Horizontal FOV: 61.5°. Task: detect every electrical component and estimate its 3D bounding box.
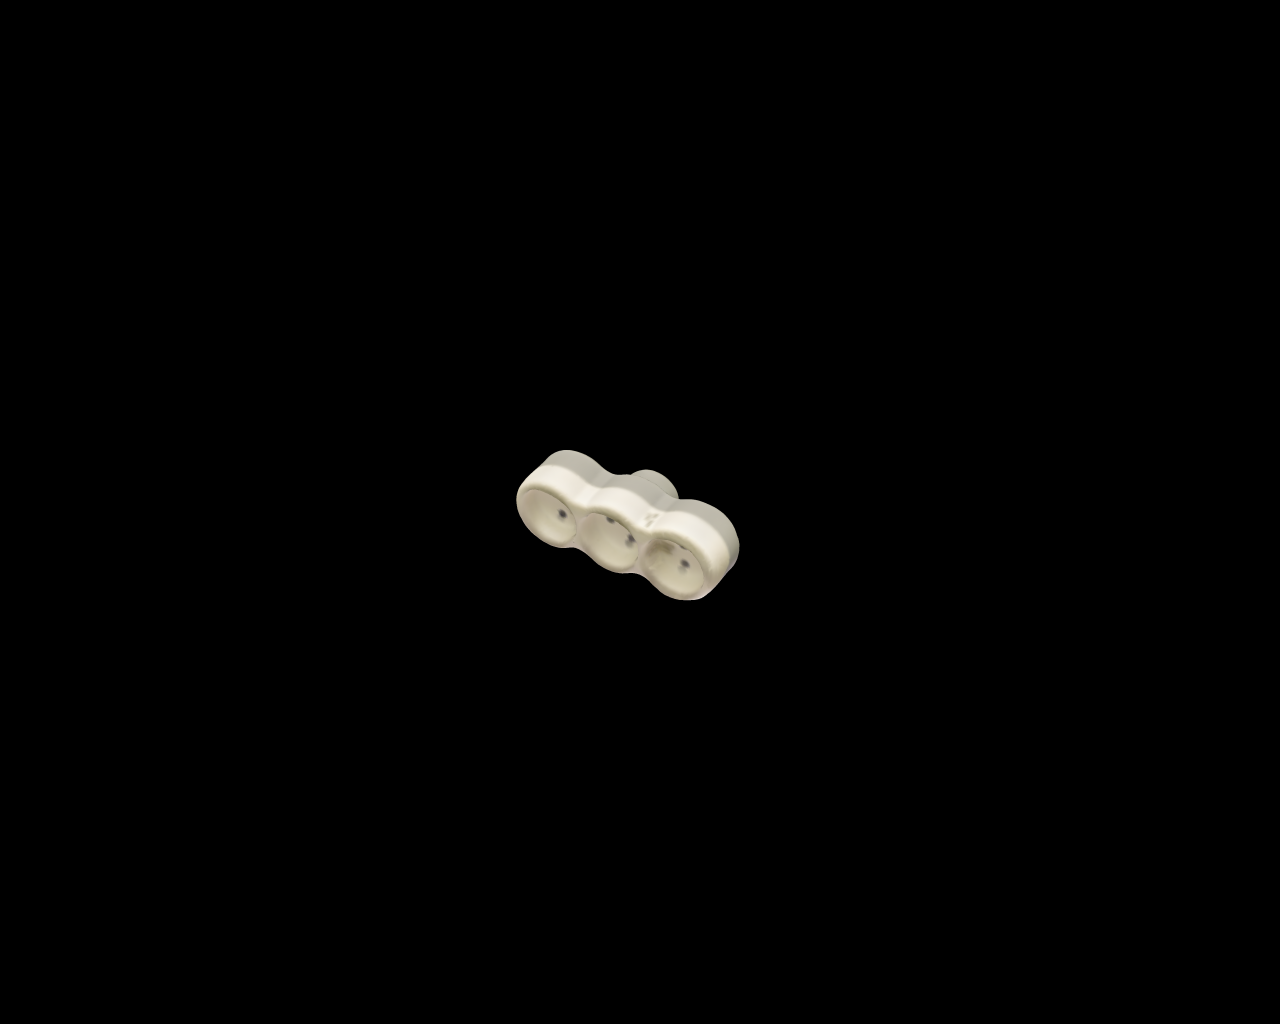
[{"bbox_3d":[0.001,-0.003,0.650,0.138,0.052,0.074,22,45,23],"label":"electrical component"}]
